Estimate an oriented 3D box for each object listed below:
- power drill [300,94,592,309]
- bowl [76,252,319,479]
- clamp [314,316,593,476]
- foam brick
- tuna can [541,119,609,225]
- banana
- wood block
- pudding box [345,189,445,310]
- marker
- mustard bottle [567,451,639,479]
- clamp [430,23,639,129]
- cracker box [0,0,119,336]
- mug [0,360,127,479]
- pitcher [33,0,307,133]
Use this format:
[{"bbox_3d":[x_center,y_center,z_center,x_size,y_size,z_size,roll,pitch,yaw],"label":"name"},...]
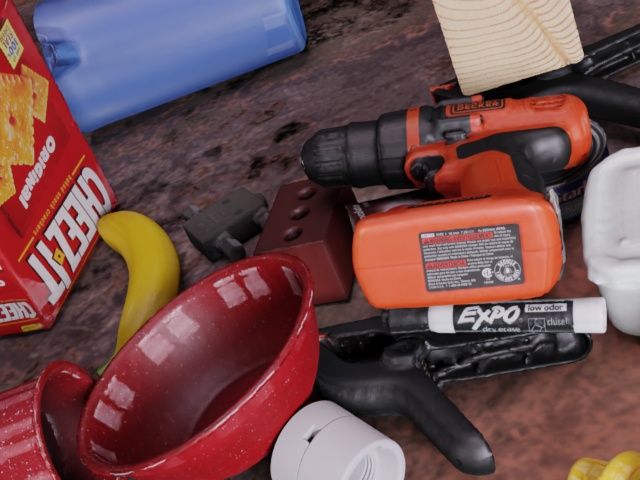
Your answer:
[{"bbox_3d":[0.067,-0.031,0.617,0.184,0.057,0.187,-7,27,14],"label":"power drill"},{"bbox_3d":[-0.056,0.081,0.596,0.162,0.055,0.162,-30,26,17],"label":"bowl"},{"bbox_3d":[0.063,0.070,0.599,0.120,0.039,0.172,-27,28,-35],"label":"clamp"},{"bbox_3d":[-0.005,0.001,0.724,0.053,0.051,0.078,-10,36,22],"label":"foam brick"},{"bbox_3d":[0.149,-0.045,0.706,0.086,0.033,0.086,-17,34,11],"label":"tuna can"},{"bbox_3d":[-0.137,0.023,0.791,0.069,0.037,0.198,-21,33,3],"label":"banana"},{"bbox_3d":[0.141,-0.192,0.822,0.090,0.091,0.206,-15,20,14],"label":"wood block"},{"bbox_3d":[0.072,0.004,0.656,0.090,0.039,0.113,-12,23,-6],"label":"pudding box"},{"bbox_3d":[0.092,0.041,0.575,0.121,0.020,0.020,-2,39,21],"label":"marker"},{"bbox_3d":[0.179,0.129,0.419,0.192,0.058,0.096,20,59,47],"label":"mustard bottle"},{"bbox_3d":[0.178,-0.110,0.772,0.210,0.036,0.164,-9,31,25],"label":"clamp"},{"bbox_3d":[-0.247,-0.059,0.815,0.072,0.213,0.164,-8,37,21],"label":"cracker box"},{"bbox_3d":[-0.170,0.135,0.613,0.081,0.093,0.117,-22,45,14],"label":"mug"},{"bbox_3d":[-0.140,-0.201,1.041,0.243,0.145,0.149,-16,46,6],"label":"pitcher"}]
